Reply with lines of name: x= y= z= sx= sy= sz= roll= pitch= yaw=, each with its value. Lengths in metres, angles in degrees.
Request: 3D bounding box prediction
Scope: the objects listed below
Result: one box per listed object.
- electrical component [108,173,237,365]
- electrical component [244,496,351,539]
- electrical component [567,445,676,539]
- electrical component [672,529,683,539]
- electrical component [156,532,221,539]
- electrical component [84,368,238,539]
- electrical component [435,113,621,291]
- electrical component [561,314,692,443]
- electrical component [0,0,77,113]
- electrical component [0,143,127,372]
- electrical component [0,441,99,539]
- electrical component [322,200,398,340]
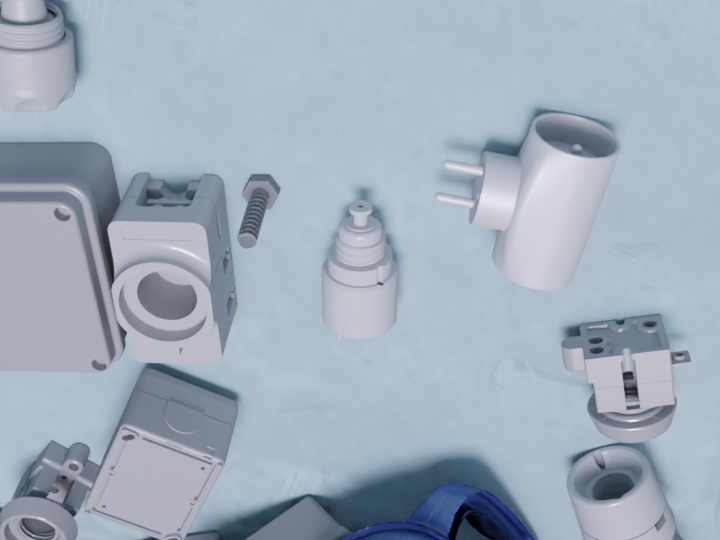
electrical component: x=-0.097 y=0.003 z=0.563 sx=0.050 sy=0.055 sz=0.089 roll=2 pitch=125 yaw=5
electrical component: x=-0.046 y=0.219 z=0.681 sx=0.109 sy=0.056 sz=0.108 roll=-32 pitch=125 yaw=-19
electrical component: x=0.153 y=0.137 z=0.635 sx=0.055 sy=0.055 sz=0.047 roll=-17 pitch=118 yaw=17
electrical component: x=0.185 y=0.201 z=0.675 sx=0.050 sy=0.055 sz=0.089 roll=-18 pitch=121 yaw=17
electrical component: x=-0.125 y=0.226 z=0.728 sx=0.100 sy=0.048 sz=0.099 roll=-11 pitch=123 yaw=13
electrical component: x=-0.119 y=0.113 z=0.640 sx=0.062 sy=0.061 sz=0.096 roll=23 pitch=124 yaw=-10
electrical component: x=0.077 y=-0.036 z=0.526 sx=0.079 sy=0.043 sz=0.077 roll=11 pitch=125 yaw=-2
electrical component: x=0.147 y=0.060 z=0.586 sx=0.066 sy=0.048 sz=0.055 roll=-8 pitch=116 yaw=11
electrical component: x=-0.155 y=-0.108 z=0.499 sx=0.043 sy=0.043 sz=0.062 roll=7 pitch=124 yaw=1
electrical component: x=-0.166 y=-0.005 z=0.564 sx=0.078 sy=0.057 sz=0.113 roll=0 pitch=125 yaw=5
electrical component: x=-0.196 y=0.147 z=0.675 sx=0.048 sy=0.055 sz=0.066 roll=34 pitch=122 yaw=-17
electrical component: x=0.000 y=0.000 z=0.561 sx=0.040 sy=0.040 sz=0.078 roll=3 pitch=125 yaw=4
